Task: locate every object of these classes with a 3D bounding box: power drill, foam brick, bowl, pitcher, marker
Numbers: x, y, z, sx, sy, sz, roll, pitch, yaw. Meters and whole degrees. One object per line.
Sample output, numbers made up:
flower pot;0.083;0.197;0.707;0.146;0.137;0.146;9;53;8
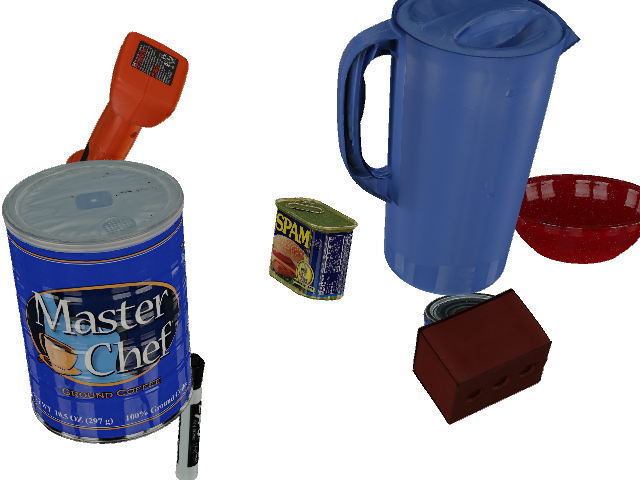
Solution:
power drill;-0.178;-0.063;0.868;0.057;0.188;0.184;26;32;-18
foam brick;0.109;0.079;0.729;0.078;0.051;0.053;-22;-37;-18
bowl;0.265;-0.019;1.102;0.162;0.055;0.162;-2;23;0
pitcher;0.104;-0.076;0.871;0.149;0.243;0.144;22;40;23
marker;-0.108;0.147;0.886;0.020;0.121;0.020;5;26;-3

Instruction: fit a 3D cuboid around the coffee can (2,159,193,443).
coffee can;-0.131;0.036;0.646;0.103;0.140;0.103;1;30;-1

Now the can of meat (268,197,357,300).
can of meat;-0.011;0.009;1.140;0.057;0.084;0.102;-4;21;-33

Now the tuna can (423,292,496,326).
tuna can;0.137;0.078;0.973;0.086;0.034;0.086;-3;19;1
